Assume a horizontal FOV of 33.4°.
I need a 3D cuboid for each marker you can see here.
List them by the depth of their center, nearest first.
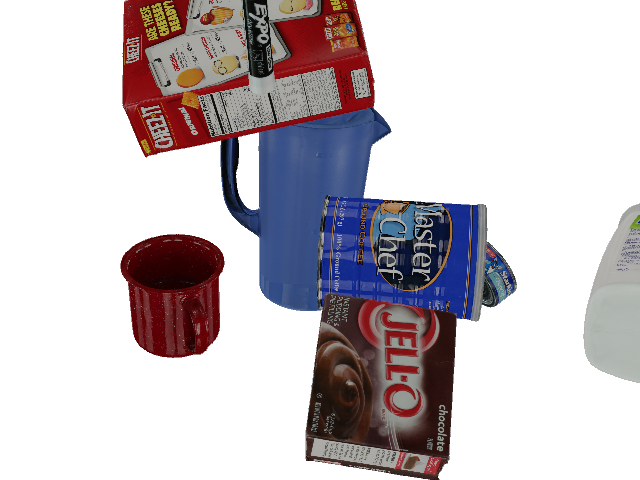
[{"bbox_3d":[-0.044,-0.152,0.724,0.020,0.020,0.121,0,-44,3],"label":"marker"}]

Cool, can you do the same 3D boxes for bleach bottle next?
[{"bbox_3d":[0.248,0.019,0.735,0.103,0.068,0.250,9,21,20],"label":"bleach bottle"}]

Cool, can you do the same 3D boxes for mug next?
[{"bbox_3d":[-0.127,0.059,0.969,0.093,0.081,0.117,-16,37,-25],"label":"mug"}]

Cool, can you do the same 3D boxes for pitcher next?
[{"bbox_3d":[-0.022,-0.046,1.228,0.144,0.243,0.149,-20,36,-41],"label":"pitcher"}]

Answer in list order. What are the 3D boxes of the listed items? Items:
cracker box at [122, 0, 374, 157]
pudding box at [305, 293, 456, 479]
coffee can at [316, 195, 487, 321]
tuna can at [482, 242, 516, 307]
[{"bbox_3d":[-0.067,-0.169,0.969,0.213,0.164,0.072,-12,-44,3],"label":"cracker box"},{"bbox_3d":[0.040,0.093,0.691,0.090,0.113,0.039,8,-37,1],"label":"pudding box"},{"bbox_3d":[0.072,0.015,0.938,0.140,0.103,0.102,4,0,6],"label":"coffee can"},{"bbox_3d":[0.194,0.038,1.285,0.033,0.086,0.086,-36,10,-15],"label":"tuna can"}]
